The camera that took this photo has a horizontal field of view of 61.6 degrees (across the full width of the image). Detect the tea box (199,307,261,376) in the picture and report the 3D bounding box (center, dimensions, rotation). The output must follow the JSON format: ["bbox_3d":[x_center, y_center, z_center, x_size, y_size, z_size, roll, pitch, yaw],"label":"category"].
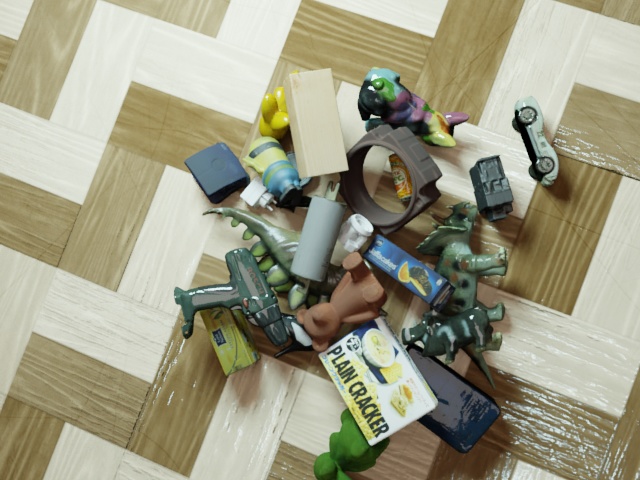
[{"bbox_3d":[-0.204,0.210,1.217,0.068,0.098,0.169,-26,82,3],"label":"tea box"}]

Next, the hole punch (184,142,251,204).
[{"bbox_3d":[-0.241,-0.160,1.255,0.116,0.092,0.142,-37,79,-1],"label":"hole punch"}]

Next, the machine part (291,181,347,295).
[{"bbox_3d":[-0.002,-0.003,1.115,0.079,0.079,0.243,18,94,7],"label":"machine part"}]

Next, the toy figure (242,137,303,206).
[{"bbox_3d":[-0.096,-0.155,1.196,0.089,0.082,0.180,-40,56,0],"label":"toy figure"}]

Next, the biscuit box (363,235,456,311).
[{"bbox_3d":[0.184,0.065,1.129,0.203,0.059,0.063,37,92,41],"label":"biscuit box"}]

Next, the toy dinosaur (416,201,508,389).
[{"bbox_3d":[0.302,0.116,1.162,0.192,0.131,0.404,5,94,24],"label":"toy dinosaur"}]

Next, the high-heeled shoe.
[{"bbox_3d":[-0.092,0.152,1.220,0.145,0.086,0.248,-32,86,-1],"label":"high-heeled shoe"}]

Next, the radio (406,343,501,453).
[{"bbox_3d":[0.258,0.341,1.168,0.230,0.073,0.131,35,91,9],"label":"radio"}]

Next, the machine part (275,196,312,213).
[{"bbox_3d":[-0.030,-0.085,1.227,0.139,0.084,0.039,7,111,-3],"label":"machine part"}]

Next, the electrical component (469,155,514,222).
[{"bbox_3d":[0.372,-0.107,1.165,0.058,0.115,0.134,-14,83,7],"label":"electrical component"}]

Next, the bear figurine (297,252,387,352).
[{"bbox_3d":[0.037,0.134,1.109,0.196,0.131,0.120,-31,61,3],"label":"bear figurine"}]

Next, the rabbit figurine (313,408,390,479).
[{"bbox_3d":[0.054,0.474,1.155,0.121,0.159,0.170,42,107,-2],"label":"rabbit figurine"}]

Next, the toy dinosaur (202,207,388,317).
[{"bbox_3d":[-0.047,0.040,1.207,0.471,0.105,0.198,39,91,7],"label":"toy dinosaur"}]

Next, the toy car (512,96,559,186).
[{"bbox_3d":[0.475,-0.215,1.180,0.056,0.073,0.201,-18,84,6],"label":"toy car"}]

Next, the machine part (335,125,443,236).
[{"bbox_3d":[0.143,-0.127,1.156,0.201,0.087,0.201,55,133,7],"label":"machine part"}]

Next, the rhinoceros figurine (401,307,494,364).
[{"bbox_3d":[0.257,0.191,1.099,0.190,0.073,0.112,-21,91,33],"label":"rhinoceros figurine"}]

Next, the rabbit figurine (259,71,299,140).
[{"bbox_3d":[-0.073,-0.288,1.225,0.173,0.162,0.122,-41,95,20],"label":"rabbit figurine"}]

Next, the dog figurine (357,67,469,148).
[{"bbox_3d":[0.206,-0.276,1.169,0.219,0.191,0.108,21,76,22],"label":"dog figurine"}]

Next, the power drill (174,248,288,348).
[{"bbox_3d":[-0.194,0.144,1.136,0.207,0.086,0.232,-18,84,-1],"label":"power drill"}]
